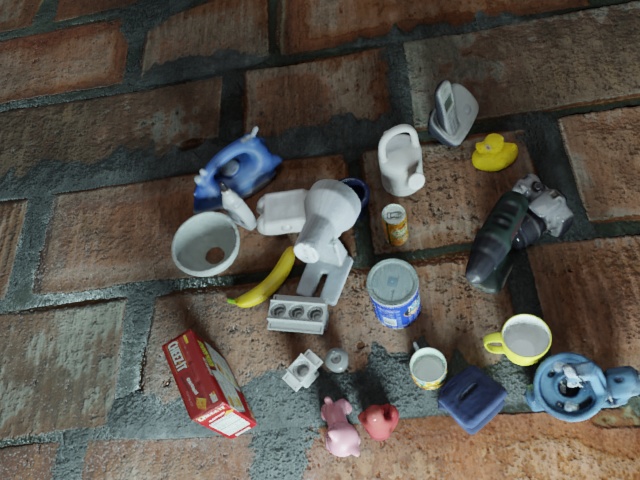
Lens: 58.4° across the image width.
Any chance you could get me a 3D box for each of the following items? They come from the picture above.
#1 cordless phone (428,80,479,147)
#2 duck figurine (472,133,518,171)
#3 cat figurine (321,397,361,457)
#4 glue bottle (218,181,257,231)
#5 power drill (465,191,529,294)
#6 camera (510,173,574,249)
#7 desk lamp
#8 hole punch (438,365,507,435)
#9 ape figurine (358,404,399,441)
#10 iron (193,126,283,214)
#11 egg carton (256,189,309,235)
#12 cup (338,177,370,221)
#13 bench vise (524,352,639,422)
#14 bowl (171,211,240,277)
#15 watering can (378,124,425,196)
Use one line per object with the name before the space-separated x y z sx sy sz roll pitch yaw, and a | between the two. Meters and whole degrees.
cordless phone | 0.313 -0.325 1.348 0.094 0.185 0.148 22 69 22
duck figurine | 0.406 -0.212 1.326 0.104 0.086 0.077 -9 61 8
cat figurine | 0.035 0.359 1.088 0.067 0.118 0.127 -21 60 1
glue bottle | -0.201 -0.086 1.339 0.078 0.173 0.037 29 72 24
power drill | 0.347 0.024 1.145 0.075 0.209 0.230 22 69 22
camera | 0.448 -0.057 1.228 0.137 0.101 0.143 -35 61 -7
desk lamp | 0.011 0.004 1.223 0.117 0.214 0.203 13 66 18
hole punch | 0.284 0.298 1.082 0.109 0.091 0.101 -40 62 -10
ape figurine | 0.110 0.341 1.096 0.077 0.092 0.076 5 64 15
iron | -0.226 -0.171 1.407 0.258 0.142 0.118 -38 62 -9
egg carton | -0.078 -0.063 1.360 0.150 0.069 0.107 -8 62 8
cup | 0.064 -0.090 1.330 0.117 0.095 0.092 26 71 23
bench vise | 0.472 0.236 1.001 0.207 0.220 0.121 -25 60 -1
bowl | -0.260 0.021 1.352 0.167 0.075 0.167 -5 62 10
watering can | 0.186 -0.186 1.297 0.101 0.194 0.172 -43 63 -11
